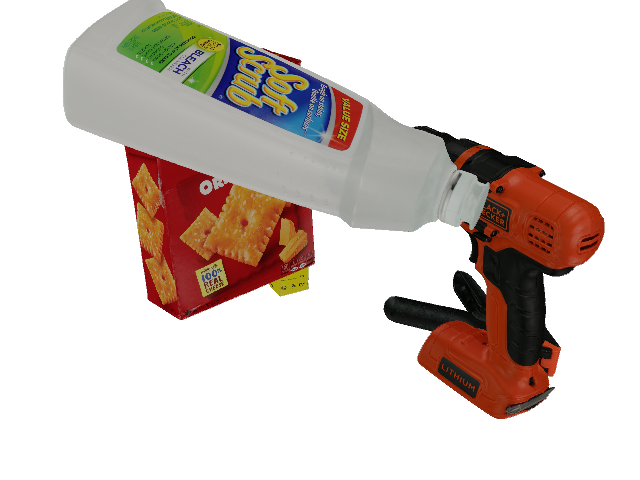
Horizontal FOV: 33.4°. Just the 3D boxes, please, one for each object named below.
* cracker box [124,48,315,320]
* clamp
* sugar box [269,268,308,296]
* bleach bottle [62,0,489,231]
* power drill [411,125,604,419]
[{"bbox_3d":[-0.090,-0.054,0.993,0.163,0.214,0.072,-21,30,-33],"label":"cracker box"},{"bbox_3d":[0.160,0.076,1.025,0.172,0.039,0.120,25,37,30],"label":"clamp"},{"bbox_3d":[-0.050,-0.033,1.260,0.048,0.176,0.093,-14,26,-21],"label":"sugar box"},{"bbox_3d":[-0.021,-0.067,0.627,0.251,0.068,0.102,21,39,15],"label":"bleach bottle"},{"bbox_3d":[0.115,0.022,0.782,0.057,0.188,0.185,-20,36,-31],"label":"power drill"}]
